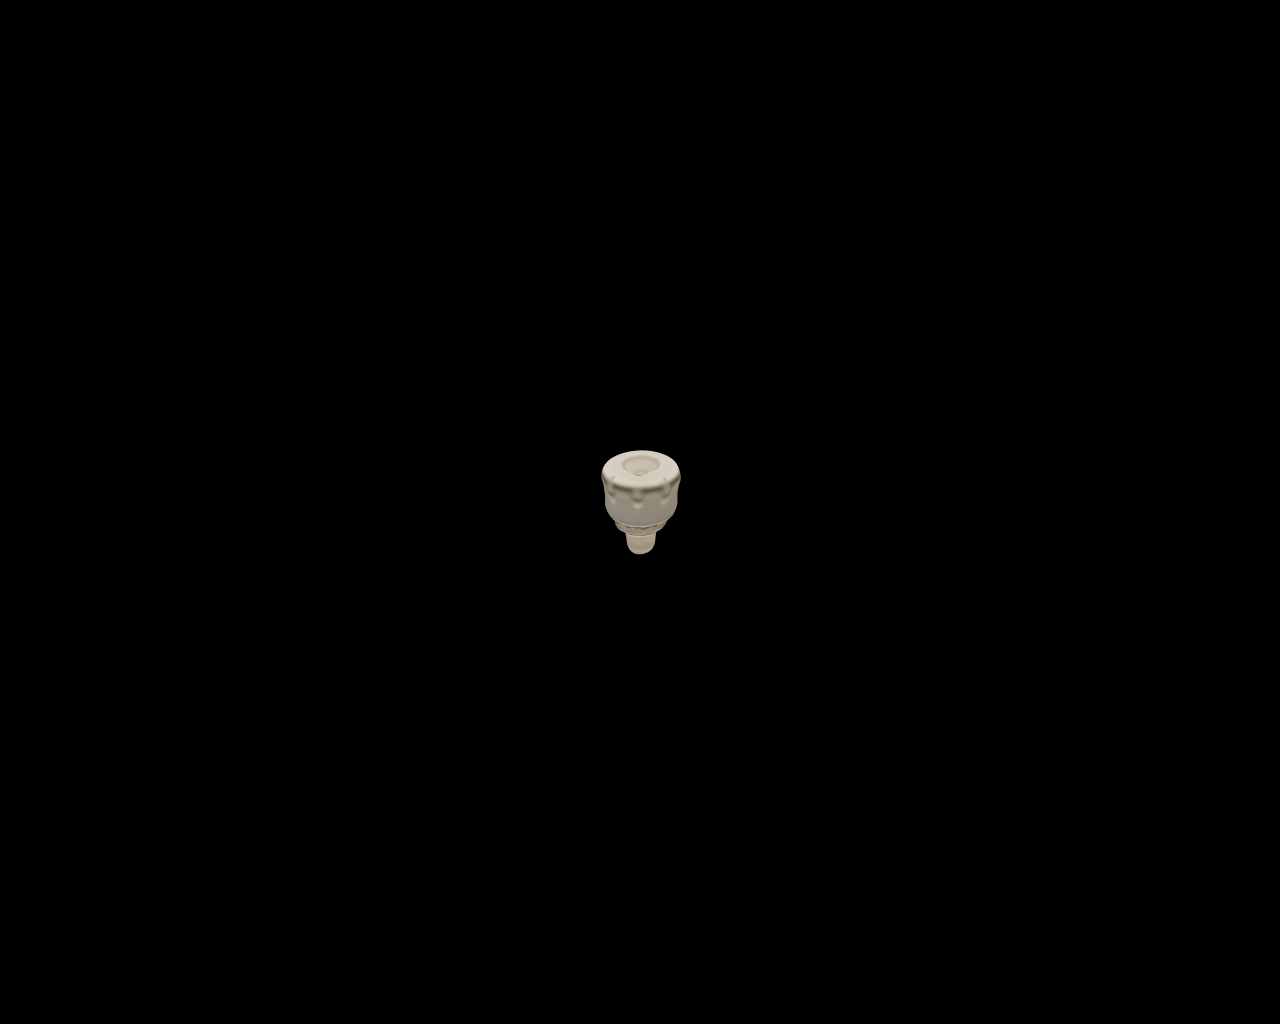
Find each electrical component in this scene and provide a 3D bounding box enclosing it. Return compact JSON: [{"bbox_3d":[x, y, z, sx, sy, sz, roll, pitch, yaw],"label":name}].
[{"bbox_3d":[0.001,-0.003,0.650,0.048,0.062,0.048,0,29,0],"label":"electrical component"}]
